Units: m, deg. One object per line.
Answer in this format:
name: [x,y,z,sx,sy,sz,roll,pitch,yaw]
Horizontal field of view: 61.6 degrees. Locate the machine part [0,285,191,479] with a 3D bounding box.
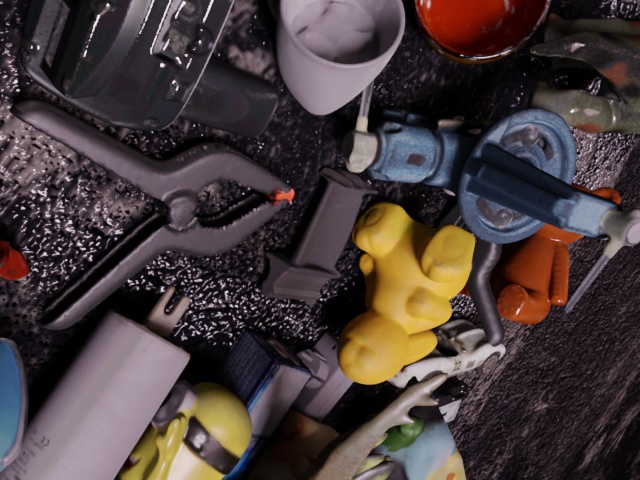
machine part: [-0.175,0.140,0.401,0.243,0.079,0.079,-58,135,-17]

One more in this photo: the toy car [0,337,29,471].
toy car: [-0.266,0.135,0.341,0.162,0.109,0.102,-14,139,-22]

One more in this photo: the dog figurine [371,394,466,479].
dog figurine: [0.053,0.281,0.626,0.219,0.109,0.191,-22,140,-2]

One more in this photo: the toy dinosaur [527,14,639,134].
toy dinosaur: [0.315,-0.155,0.523,0.405,0.192,0.131,-34,125,-58]

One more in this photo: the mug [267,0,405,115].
mug: [-0.002,-0.144,0.392,0.081,0.109,0.107,-46,176,-16]

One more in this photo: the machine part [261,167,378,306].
machine part: [-0.001,-0.002,0.510,0.084,0.039,0.138,20,102,-41]

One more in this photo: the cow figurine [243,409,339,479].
cow figurine: [-0.046,0.269,0.578,0.195,0.086,0.127,-44,132,17]

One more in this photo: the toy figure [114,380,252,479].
toy figure: [-0.128,0.200,0.441,0.089,0.082,0.180,37,73,-34]

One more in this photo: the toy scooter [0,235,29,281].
toy scooter: [-0.241,-0.009,0.295,0.135,0.075,0.183,-11,123,-33]

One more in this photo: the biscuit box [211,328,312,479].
biscuit box: [-0.094,0.190,0.528,0.059,0.063,0.202,31,94,-44]

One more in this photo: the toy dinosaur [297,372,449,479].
toy dinosaur: [-0.009,0.262,0.465,0.198,0.105,0.470,-16,142,-24]

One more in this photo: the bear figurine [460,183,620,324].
bear figurine: [0.267,0.003,0.665,0.132,0.120,0.195,18,100,-39]

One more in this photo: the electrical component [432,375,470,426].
electrical component: [0.148,0.234,0.749,0.119,0.048,0.074,-7,118,-34]

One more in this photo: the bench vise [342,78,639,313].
bench vise: [0.141,-0.055,0.439,0.223,0.241,0.128,15,107,-29]

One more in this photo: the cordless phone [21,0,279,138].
cordless phone: [-0.077,-0.135,0.349,0.184,0.089,0.146,6,120,-50]

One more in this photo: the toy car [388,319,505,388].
toy car: [0.156,0.143,0.686,0.202,0.074,0.056,-6,118,-35]

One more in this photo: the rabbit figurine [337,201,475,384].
rabbit figurine: [0.071,0.070,0.552,0.173,0.122,0.162,-59,159,-23]
